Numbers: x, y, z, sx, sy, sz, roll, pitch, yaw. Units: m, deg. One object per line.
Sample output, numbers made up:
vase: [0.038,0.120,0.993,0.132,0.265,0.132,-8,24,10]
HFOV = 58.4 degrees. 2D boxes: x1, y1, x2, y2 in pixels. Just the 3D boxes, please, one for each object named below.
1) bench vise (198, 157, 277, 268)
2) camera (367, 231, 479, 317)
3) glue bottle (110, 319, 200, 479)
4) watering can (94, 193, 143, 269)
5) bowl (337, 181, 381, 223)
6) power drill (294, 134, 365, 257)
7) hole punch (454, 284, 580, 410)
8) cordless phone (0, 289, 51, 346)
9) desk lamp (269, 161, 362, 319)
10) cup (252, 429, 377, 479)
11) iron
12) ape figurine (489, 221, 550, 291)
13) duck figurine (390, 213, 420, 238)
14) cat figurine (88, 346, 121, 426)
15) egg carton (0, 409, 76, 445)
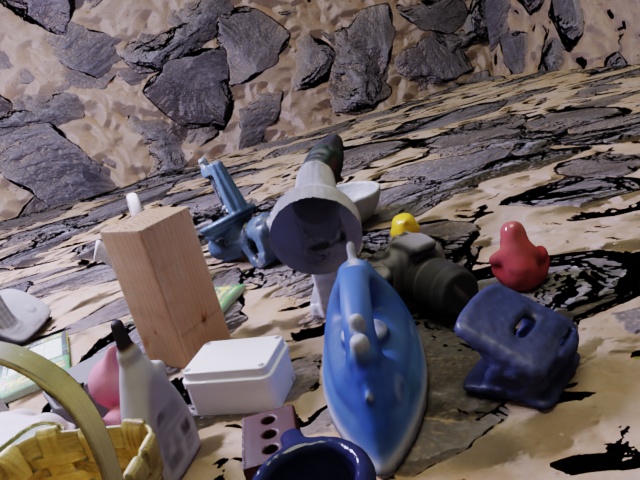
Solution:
bench vise: [-0.153,-0.061,1.114,0.206,0.220,0.122,-6,20,24]
camera: [0.129,0.052,0.758,0.143,0.101,0.136,-21,19,-21]
glue bottle: [-0.168,0.154,0.558,0.037,0.173,0.078,-7,19,20]
watering can: [-0.336,0.008,1.086,0.173,0.194,0.100,-28,23,-37]
bowl: [0.053,-0.066,1.208,0.167,0.075,0.167,-13,18,4]
power drill: [0.019,-0.070,1.029,0.075,0.209,0.230,-8,19,18]
hole punch: [0.201,0.100,0.575,0.100,0.091,0.109,2,24,40]
cordless phone: [-0.568,0.096,1.012,0.094,0.185,0.147,-14,18,1]
desk lamp: [0.007,0.003,0.812,0.118,0.214,0.203,-12,18,7]
cup: [-0.002,0.202,0.418,0.092,0.095,0.117,-18,19,-12]
iron: [0.048,0.103,0.599,0.118,0.141,0.258,-12,18,5]
ape figurine: [0.266,0.017,0.773,0.077,0.092,0.076,-5,20,26]
duck figurine: [0.141,0.001,0.926,0.077,0.086,0.104,-13,18,2]
cat figurine: [-0.223,0.176,0.624,0.067,0.118,0.128,-13,18,5]
egg carton: [-0.338,0.239,0.598,0.107,0.069,0.151,-3,21,30]
